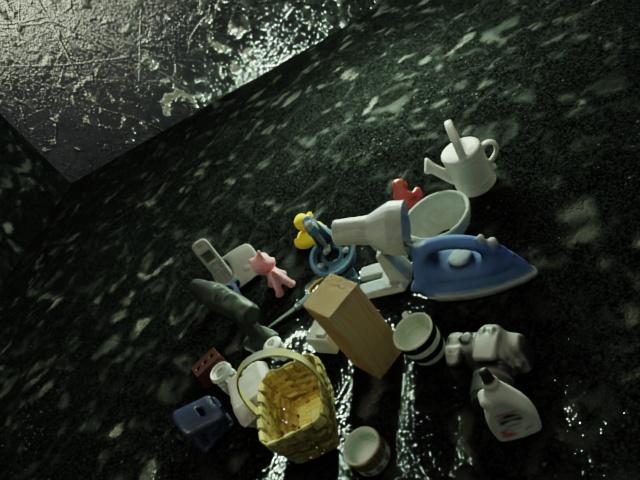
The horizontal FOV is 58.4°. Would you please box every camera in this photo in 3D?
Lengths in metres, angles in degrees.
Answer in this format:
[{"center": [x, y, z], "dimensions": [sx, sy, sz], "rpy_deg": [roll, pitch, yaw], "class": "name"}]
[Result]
[{"center": [0.280, 0.222, 0.983], "dimensions": [0.142, 0.101, 0.137], "rpy_deg": [-10, 41, 35], "class": "camera"}]

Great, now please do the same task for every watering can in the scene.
[{"center": [0.337, -0.199, 1.380], "dimensions": [0.173, 0.195, 0.100], "rpy_deg": [-36, 32, 2], "class": "watering can"}]

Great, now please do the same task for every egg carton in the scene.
[{"center": [-0.146, 0.341, 1.270], "dimensions": [0.107, 0.070, 0.150], "rpy_deg": [-37, 32, 1], "class": "egg carton"}]

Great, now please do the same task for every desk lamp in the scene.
[{"center": [0.131, 0.021, 1.278], "dimensions": [0.202, 0.214, 0.118], "rpy_deg": [-18, 37, 28], "class": "desk lamp"}]

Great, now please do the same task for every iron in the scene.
[{"center": [0.294, 0.036, 1.169], "dimensions": [0.257, 0.142, 0.119], "rpy_deg": [-10, 41, 36], "class": "iron"}]

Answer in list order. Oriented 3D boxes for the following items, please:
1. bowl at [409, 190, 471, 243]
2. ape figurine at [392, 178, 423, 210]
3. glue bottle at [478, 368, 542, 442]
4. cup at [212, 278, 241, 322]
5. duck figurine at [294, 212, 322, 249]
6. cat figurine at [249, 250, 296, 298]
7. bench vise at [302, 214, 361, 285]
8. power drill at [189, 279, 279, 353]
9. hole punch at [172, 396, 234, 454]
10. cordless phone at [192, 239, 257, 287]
[{"center": [0.282, -0.035, 1.335], "dimensions": [0.167, 0.075, 0.167], "rpy_deg": [-25, 34, 19], "class": "bowl"}, {"center": [0.219, -0.123, 1.492], "dimensions": [0.077, 0.092, 0.076], "rpy_deg": [6, 52, 47], "class": "ape figurine"}, {"center": [0.279, 0.248, 0.881], "dimensions": [0.078, 0.174, 0.037], "rpy_deg": [-27, 33, 16], "class": "glue bottle"}, {"center": [-0.231, 0.171, 1.546], "dimensions": [0.091, 0.095, 0.118], "rpy_deg": [-8, 42, 38], "class": "cup"}, {"center": [-0.044, -0.033, 1.636], "dimensions": [0.077, 0.086, 0.105], "rpy_deg": [10, 55, 50], "class": "duck figurine"}, {"center": [-0.139, 0.081, 1.552], "dimensions": [0.067, 0.118, 0.127], "rpy_deg": [-42, 32, -8], "class": "cat figurine"}, {"center": [0.004, 0.013, 1.404], "dimensions": [0.121, 0.220, 0.206], "rpy_deg": [-42, 32, -8], "class": "bench vise"}, {"center": [-0.203, 0.186, 1.392], "dimensions": [0.228, 0.209, 0.076], "rpy_deg": [10, 54, 49], "class": "power drill"}, {"center": [-0.264, 0.401, 1.287], "dimensions": [0.101, 0.091, 0.108], "rpy_deg": [-46, 33, -14], "class": "hole punch"}, {"center": [-0.266, 0.051, 1.648], "dimensions": [0.147, 0.185, 0.094], "rpy_deg": [-36, 32, 2], "class": "cordless phone"}]
